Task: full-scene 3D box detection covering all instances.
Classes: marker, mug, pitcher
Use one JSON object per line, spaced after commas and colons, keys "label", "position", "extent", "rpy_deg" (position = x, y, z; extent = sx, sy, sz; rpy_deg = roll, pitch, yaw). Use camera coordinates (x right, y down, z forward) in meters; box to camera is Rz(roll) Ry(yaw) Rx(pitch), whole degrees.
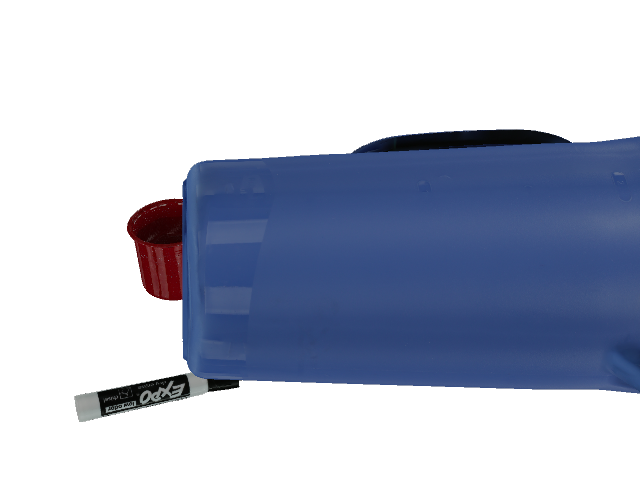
{"label": "marker", "position": [-0.113, 0.107, 0.759], "extent": [0.121, 0.020, 0.020], "rpy_deg": [-10, 3, -17]}
{"label": "mug", "position": [-0.171, 0.008, 1.190], "extent": [0.117, 0.081, 0.093], "rpy_deg": [25, 44, 34]}
{"label": "pitcher", "position": [0.051, 0.006, 0.548], "extent": [0.242, 0.145, 0.149], "rpy_deg": [0, -1, -7]}

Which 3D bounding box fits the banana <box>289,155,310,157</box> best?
{"label": "banana", "position": [-0.015, -0.037, 0.857], "extent": [0.037, 0.069, 0.197], "rpy_deg": [-34, 2, 27]}
